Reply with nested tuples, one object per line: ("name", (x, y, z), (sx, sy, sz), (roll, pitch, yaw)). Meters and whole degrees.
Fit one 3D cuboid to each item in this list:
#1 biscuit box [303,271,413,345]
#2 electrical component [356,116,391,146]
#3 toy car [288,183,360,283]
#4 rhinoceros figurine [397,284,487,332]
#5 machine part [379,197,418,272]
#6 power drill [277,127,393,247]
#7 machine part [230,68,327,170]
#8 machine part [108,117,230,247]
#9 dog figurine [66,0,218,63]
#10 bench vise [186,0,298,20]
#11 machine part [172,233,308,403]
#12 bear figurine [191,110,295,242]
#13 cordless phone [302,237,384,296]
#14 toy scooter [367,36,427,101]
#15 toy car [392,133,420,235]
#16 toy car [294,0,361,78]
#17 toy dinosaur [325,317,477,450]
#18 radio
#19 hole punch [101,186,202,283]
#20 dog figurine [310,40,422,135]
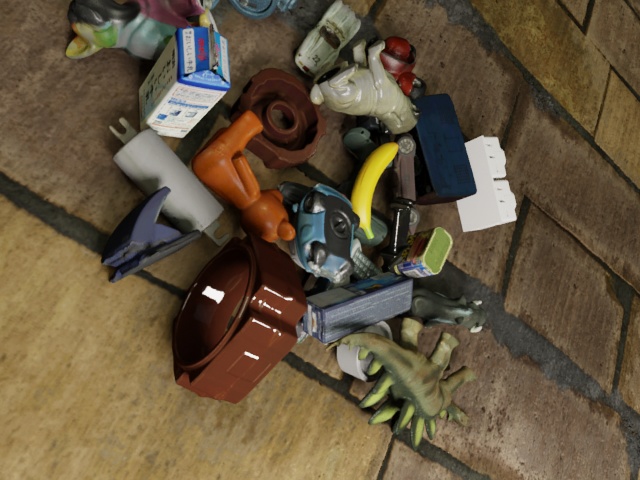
("biscuit box", (0.067, 0.106, 0.887), (0.202, 0.059, 0.062), (-13, 111, -37))
("electrical component", (0.116, -0.235, 1.090), (0.075, 0.048, 0.119), (-7, 84, -33))
("toy car", (-0.002, -0.003, 0.891), (0.109, 0.103, 0.161), (23, 58, -37))
("rhinoceros figurine", (0.238, 0.130, 1.046), (0.190, 0.112, 0.073), (19, 67, -27))
("machine part", (0.145, -0.010, 1.002), (0.084, 0.039, 0.138), (-19, 123, -50))
("power drill", (0.047, -0.107, 1.001), (0.232, 0.086, 0.207), (34, 60, -23))
("machine part", (-0.074, -0.215, 0.963), (0.179, 0.056, 0.179), (9, 73, -30))
("machine part", (-0.230, -0.083, 0.822), (0.243, 0.079, 0.079), (51, 59, -14))
("dog figurine", (-0.278, -0.316, 0.838), (0.219, 0.191, 0.108), (-1, 81, 3))
("bench vise", (-0.153, -0.469, 0.934), (0.223, 0.129, 0.240), (48, 52, -16))
("machine part", (-0.121, 0.105, 0.753), (0.087, 0.202, 0.201), (33, 108, -30))
("bear figurine", (-0.109, -0.089, 0.876), (0.195, 0.120, 0.132), (45, 57, -18))
("cordless phone", (0.064, 0.096, 0.965), (0.184, 0.089, 0.146), (41, 61, -23))
("toy scooter", (0.139, -0.362, 1.097), (0.135, 0.075, 0.184), (12, 47, -23))
("toy car", (0.169, -0.110, 1.063), (0.053, 0.089, 0.202), (-2, 93, 6))
("toy car", (0.017, -0.399, 1.061), (0.073, 0.056, 0.202), (41, 62, -18))
("toy dinosaur", (0.160, 0.243, 0.936), (0.470, 0.105, 0.198), (48, 63, -36))
("radio", (0.242, -0.191, 1.146), (0.131, 0.073, 0.229), (-12, 84, -32))
("hole punch", (-0.252, -0.007, 0.764), (0.116, 0.142, 0.092), (-38, 102, -47))
("dog figurine", (0.087, -0.250, 1.001), (0.172, 0.121, 0.190), (-32, 120, 2))
